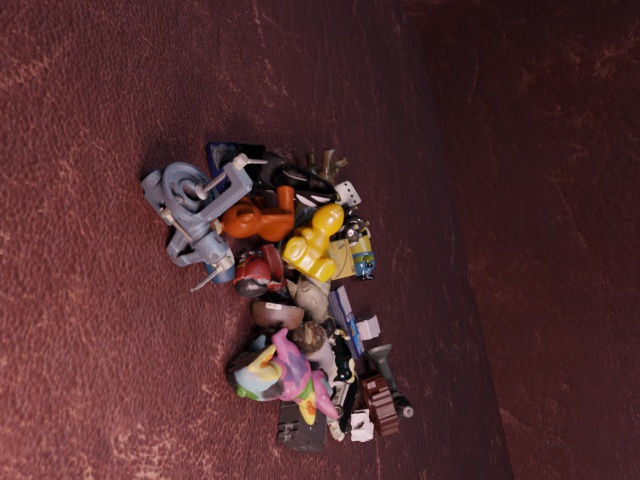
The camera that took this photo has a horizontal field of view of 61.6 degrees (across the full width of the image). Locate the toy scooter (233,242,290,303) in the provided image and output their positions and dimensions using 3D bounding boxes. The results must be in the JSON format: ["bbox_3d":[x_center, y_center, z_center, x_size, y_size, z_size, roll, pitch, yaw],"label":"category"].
[{"bbox_3d":[-0.127,0.060,1.158,0.183,0.075,0.135,25,52,-60],"label":"toy scooter"}]

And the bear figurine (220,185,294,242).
[{"bbox_3d":[-0.143,-0.060,1.152,0.195,0.120,0.132,15,59,-55],"label":"bear figurine"}]

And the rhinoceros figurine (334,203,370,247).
[{"bbox_3d":[0.077,-0.042,1.535,0.073,0.112,0.190,54,-1,-18],"label":"rhinoceros figurine"}]

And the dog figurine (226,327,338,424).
[{"bbox_3d":[-0.062,0.291,1.060,0.219,0.108,0.191,54,35,-8],"label":"dog figurine"}]

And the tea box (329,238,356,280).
[{"bbox_3d":[0.042,0.053,1.415,0.169,0.068,0.098,129,-52,-82],"label":"tea box"}]

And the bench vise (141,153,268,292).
[{"bbox_3d":[-0.194,-0.056,0.926,0.223,0.240,0.129,58,30,2],"label":"bench vise"}]

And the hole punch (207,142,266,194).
[{"bbox_3d":[-0.187,-0.158,1.168,0.142,0.092,0.115,-23,127,-66],"label":"hole punch"}]

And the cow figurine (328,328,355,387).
[{"bbox_3d":[0.042,0.279,1.341,0.068,0.098,0.167,33,47,-45],"label":"cow figurine"}]

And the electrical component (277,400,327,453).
[{"bbox_3d":[-0.033,0.398,1.174,0.134,0.058,0.115,44,41,-45],"label":"electrical component"}]

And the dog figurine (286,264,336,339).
[{"bbox_3d":[-0.001,0.134,1.313,0.172,0.121,0.190,-47,128,-27],"label":"dog figurine"}]

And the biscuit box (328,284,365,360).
[{"bbox_3d":[0.058,0.225,1.441,0.059,0.063,0.202,-28,101,-64],"label":"biscuit box"}]

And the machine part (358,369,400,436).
[{"bbox_3d":[0.154,0.435,1.437,0.179,0.056,0.179,163,-91,-81],"label":"machine part"}]

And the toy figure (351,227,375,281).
[{"bbox_3d":[0.122,0.036,1.654,0.089,0.082,0.180,16,65,-63],"label":"toy figure"}]

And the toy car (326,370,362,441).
[{"bbox_3d":[0.058,0.408,1.350,0.202,0.056,0.073,-63,138,-52],"label":"toy car"}]

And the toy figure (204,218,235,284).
[{"bbox_3d":[-0.208,0.008,1.047,0.058,0.064,0.154,-18,95,-28],"label":"toy figure"}]

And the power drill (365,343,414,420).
[{"bbox_3d":[0.201,0.401,1.517,0.232,0.086,0.207,99,-30,-70],"label":"power drill"}]

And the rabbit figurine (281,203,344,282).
[{"bbox_3d":[-0.002,-0.004,1.216,0.122,0.173,0.162,30,-3,-6],"label":"rabbit figurine"}]

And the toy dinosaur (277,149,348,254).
[{"bbox_3d":[-0.023,-0.105,1.424,0.471,0.105,0.198,-47,123,-48],"label":"toy dinosaur"}]

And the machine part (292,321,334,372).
[{"bbox_3d":[-0.014,0.246,1.207,0.243,0.079,0.079,77,11,-61],"label":"machine part"}]

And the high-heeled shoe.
[{"bbox_3d":[-0.075,-0.152,1.236,0.248,0.145,0.086,35,72,-16],"label":"high-heeled shoe"}]
